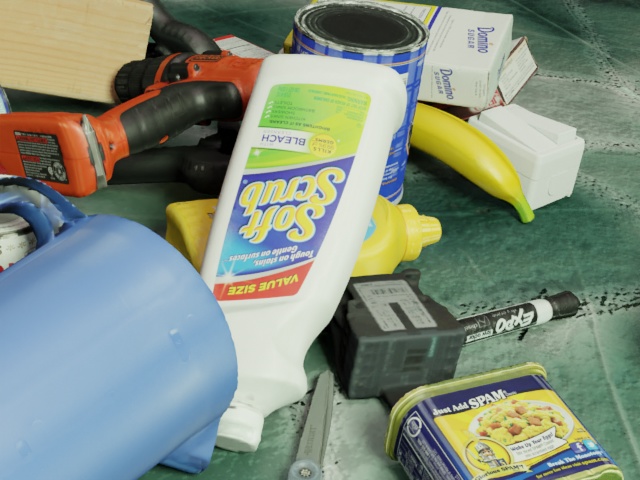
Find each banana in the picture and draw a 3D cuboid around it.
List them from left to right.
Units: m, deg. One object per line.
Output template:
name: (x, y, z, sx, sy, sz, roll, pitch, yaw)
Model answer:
banana: (0.092, -0.078, 0.879, 0.037, 0.070, 0.198, -33, 49, -29)

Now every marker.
marker: (0.127, 0.054, 0.719, 0.120, 0.020, 0.020, -11, 37, -27)

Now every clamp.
clamp: (-0.133, -0.167, 0.964, 0.039, 0.120, 0.171, -39, 73, -19)
clamp: (-0.085, -0.059, 0.794, 0.164, 0.036, 0.210, -20, 22, -31)

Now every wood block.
wood block: (-0.251, -0.171, 0.861, 0.205, 0.091, 0.090, 4, 13, -40)

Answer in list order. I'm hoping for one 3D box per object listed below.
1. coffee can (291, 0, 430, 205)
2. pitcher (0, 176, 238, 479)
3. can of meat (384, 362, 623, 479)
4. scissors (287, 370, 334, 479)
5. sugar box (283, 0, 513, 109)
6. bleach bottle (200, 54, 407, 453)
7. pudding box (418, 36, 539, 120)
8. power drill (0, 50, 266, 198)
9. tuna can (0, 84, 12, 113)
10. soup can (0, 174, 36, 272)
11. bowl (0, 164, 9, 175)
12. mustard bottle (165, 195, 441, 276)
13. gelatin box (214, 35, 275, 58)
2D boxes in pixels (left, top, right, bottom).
coffee can: (0.024, -0.102, 0.830, 0.102, 0.140, 0.103, 5, 32, -3)
pitcher: (-0.167, 0.085, 0.499, 0.149, 0.145, 0.242, 28, 40, 24)
can of meat: (0.099, 0.120, 0.575, 0.102, 0.057, 0.084, -9, 38, -23)
scissors: (-0.027, 0.133, 0.566, 0.096, 0.016, 0.202, 1, 31, -9)
sugar box: (0.067, -0.162, 0.905, 0.176, 0.048, 0.093, 13, 45, 16)
bleach bottle: (-0.017, 0.006, 0.643, 0.102, 0.068, 0.250, 8, 61, 7)
pudding box: (0.141, -0.143, 0.980, 0.090, 0.039, 0.113, -12, 22, 33)
power drill: (-0.140, -0.093, 0.777, 0.185, 0.057, 0.187, 8, 29, 43)
tuna can: (-0.255, -0.081, 0.791, 0.033, 0.086, 0.086, -15, 39, -33)
soup can: (-0.189, 0.021, 0.627, 0.068, 0.102, 0.068, 6, 32, -4)
bowl: (-0.282, -0.009, 0.698, 0.162, 0.055, 0.162, 5, 32, -4)
mustard bottle: (-0.005, 0.001, 0.737, 0.191, 0.058, 0.096, -6, 29, -20)
gelatin box: (-0.079, -0.161, 1.005, 0.089, 0.030, 0.073, 29, 36, 30)
